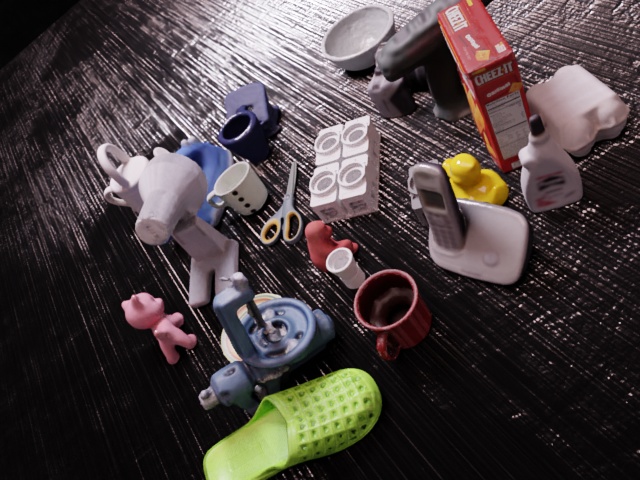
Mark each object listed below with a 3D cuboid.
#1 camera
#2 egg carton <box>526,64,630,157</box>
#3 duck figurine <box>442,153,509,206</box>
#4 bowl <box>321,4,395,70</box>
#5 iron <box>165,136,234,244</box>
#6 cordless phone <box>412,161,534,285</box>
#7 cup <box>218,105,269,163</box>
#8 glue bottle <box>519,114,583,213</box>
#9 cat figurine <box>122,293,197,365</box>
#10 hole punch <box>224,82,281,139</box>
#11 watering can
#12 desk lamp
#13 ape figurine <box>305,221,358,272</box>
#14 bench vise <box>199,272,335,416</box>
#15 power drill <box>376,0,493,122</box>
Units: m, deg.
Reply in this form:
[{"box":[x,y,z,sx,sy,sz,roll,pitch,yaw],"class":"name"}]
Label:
[{"box":[0.170,-0.316,1.062,0.136,0.101,0.143,2,58,34],"class":"camera"},{"box":[0.378,-0.195,0.859,0.107,0.070,0.150,-32,46,8],"class":"egg carton"},{"box":[0.229,-0.092,0.863,0.104,0.086,0.077,30,76,43],"class":"duck figurine"},{"box":[0.090,-0.413,1.206,0.167,0.075,0.167,-17,49,21],"class":"bowl"},{"box":[-0.264,-0.124,1.164,0.118,0.142,0.258,-4,55,30],"class":"iron"},{"box":[0.199,-0.027,0.762,0.147,0.186,0.094,14,65,39],"class":"cordless phone"},{"box":[-0.148,-0.215,1.193,0.091,0.095,0.117,-15,50,23],"class":"cup"},{"box":[0.300,-0.105,0.765,0.078,0.174,0.037,-20,48,19],"class":"glue bottle"},{"box":[-0.289,0.141,0.993,0.067,0.118,0.127,-46,45,-6],"class":"cat figurine"},{"box":[-0.149,-0.273,1.241,0.108,0.091,0.101,-16,50,22],"class":"hole punch"},{"box":[-0.388,-0.135,1.215,0.173,0.195,0.100,-42,45,-2],"class":"watering can"},{"box":[-0.238,-0.022,1.018,0.117,0.214,0.203,-22,48,17],"class":"desk lamp"},{"box":[0.009,0.003,0.927,0.076,0.092,0.077,-42,45,-2],"class":"ape figurine"},{"box":[-0.091,0.150,0.788,0.121,0.220,0.207,19,69,41],"class":"bench vise"},{"box":[0.218,-0.306,0.947,0.229,0.209,0.075,-26,47,13],"class":"power drill"}]
